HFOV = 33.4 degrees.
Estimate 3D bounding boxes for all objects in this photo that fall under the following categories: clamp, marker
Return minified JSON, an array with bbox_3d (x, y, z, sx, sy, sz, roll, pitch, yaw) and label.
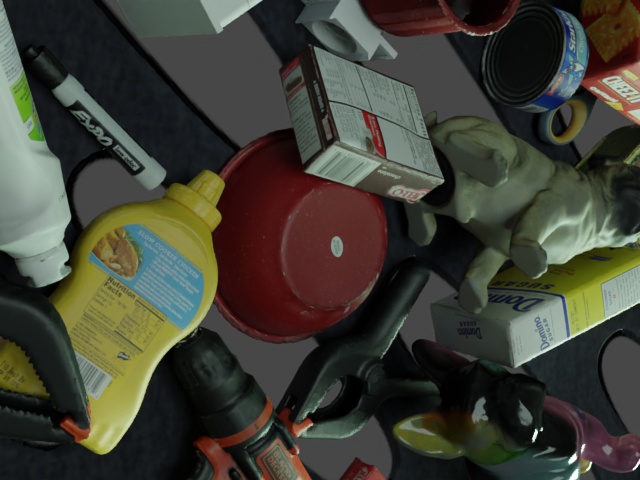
[{"bbox_3d":[0.040,0.108,0.829,0.171,0.039,0.120,-37,115,-24],"label":"clamp"},{"bbox_3d":[-0.205,0.038,0.591,0.209,0.036,0.164,34,99,-18],"label":"clamp"},{"bbox_3d":[-0.144,-0.078,0.680,0.020,0.020,0.121,-52,122,-17],"label":"marker"}]

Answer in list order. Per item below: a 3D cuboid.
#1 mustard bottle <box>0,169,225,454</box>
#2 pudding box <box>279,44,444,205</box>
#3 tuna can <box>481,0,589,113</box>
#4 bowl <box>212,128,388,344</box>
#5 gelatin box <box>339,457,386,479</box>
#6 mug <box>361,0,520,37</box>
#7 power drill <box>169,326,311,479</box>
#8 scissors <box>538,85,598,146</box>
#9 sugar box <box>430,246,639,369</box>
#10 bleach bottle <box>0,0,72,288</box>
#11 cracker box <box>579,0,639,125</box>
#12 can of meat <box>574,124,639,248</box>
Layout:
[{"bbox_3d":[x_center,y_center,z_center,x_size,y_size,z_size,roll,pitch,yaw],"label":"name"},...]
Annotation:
[{"bbox_3d":[-0.122,0.034,0.688,0.096,0.058,0.191,40,74,-19],"label":"mustard bottle"},{"bbox_3d":[0.030,-0.081,0.760,0.113,0.039,0.090,16,49,-42],"label":"pudding box"},{"bbox_3d":[0.171,-0.145,0.851,0.033,0.086,0.086,10,92,-37],"label":"tuna can"},{"bbox_3d":[-0.005,0.001,0.769,0.161,0.055,0.162,-7,102,-35],"label":"bowl"},{"bbox_3d":[0.037,0.230,0.850,0.073,0.030,0.089,-48,121,-20],"label":"gelatin box"},{"bbox_3d":[0.074,-0.193,0.728,0.093,0.082,0.117,-44,118,-28],"label":"mug"},{"bbox_3d":[-0.099,0.176,0.729,0.187,0.057,0.184,-40,116,-23],"label":"power drill"},{"bbox_3d":[0.254,-0.132,0.956,0.201,0.016,0.096,-4,105,-39],"label":"scissors"},{"bbox_3d":[0.188,0.048,0.889,0.175,0.093,0.048,-19,107,-32],"label":"sugar box"},{"bbox_3d":[-0.195,-0.088,0.593,0.068,0.102,0.251,-15,110,2],"label":"bleach bottle"},{"bbox_3d":[0.299,-0.203,0.910,0.164,0.072,0.213,24,67,-36],"label":"cracker box"},{"bbox_3d":[0.274,-0.043,0.959,0.102,0.058,0.084,-43,116,-23],"label":"can of meat"}]
